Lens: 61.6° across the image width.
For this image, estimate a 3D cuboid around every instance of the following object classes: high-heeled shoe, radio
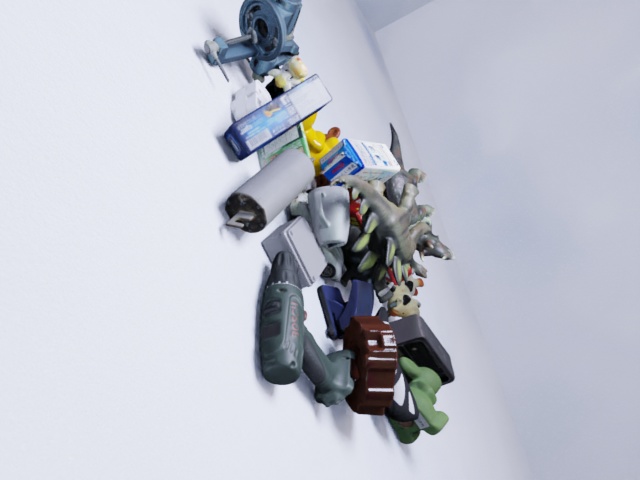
[{"bbox_3d":[0.159,0.256,1.137,0.145,0.086,0.249,26,47,-4],"label":"high-heeled shoe"},{"bbox_3d":[0.226,0.277,1.284,0.229,0.131,0.073,51,23,-39],"label":"radio"}]

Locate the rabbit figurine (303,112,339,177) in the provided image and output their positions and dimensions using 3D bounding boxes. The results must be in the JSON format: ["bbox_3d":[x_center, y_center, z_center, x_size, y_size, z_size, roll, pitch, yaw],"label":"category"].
[{"bbox_3d":[-0.046,-0.219,1.117,0.162,0.122,0.173,-31,135,-37],"label":"rabbit figurine"}]

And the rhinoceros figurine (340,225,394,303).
[{"bbox_3d":[0.099,0.059,1.225,0.190,0.112,0.073,61,17,6],"label":"rhinoceros figurine"}]

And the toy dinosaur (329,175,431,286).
[{"bbox_3d":[0.135,-0.023,1.089,0.470,0.105,0.198,48,49,-46],"label":"toy dinosaur"}]

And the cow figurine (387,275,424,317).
[{"bbox_3d":[0.209,0.130,1.443,0.195,0.127,0.085,63,-26,29],"label":"cow figurine"}]

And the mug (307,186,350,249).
[{"bbox_3d":[0.018,-0.043,1.016,0.109,0.081,0.107,45,36,-70],"label":"mug"}]

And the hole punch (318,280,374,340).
[{"bbox_3d":[0.064,0.139,1.088,0.142,0.092,0.116,24,51,-67],"label":"hole punch"}]

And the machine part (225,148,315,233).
[{"bbox_3d":[-0.080,-0.085,0.896,0.079,0.079,0.243,60,42,-19],"label":"machine part"}]

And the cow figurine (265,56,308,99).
[{"bbox_3d":[-0.079,-0.318,1.114,0.068,0.098,0.167,54,-13,1],"label":"cow figurine"}]

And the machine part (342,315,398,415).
[{"bbox_3d":[0.081,0.220,0.954,0.179,0.056,0.179,-176,-90,-77],"label":"machine part"}]

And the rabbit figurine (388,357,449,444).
[{"bbox_3d":[0.208,0.342,1.202,0.159,0.121,0.170,46,35,3],"label":"rabbit figurine"}]

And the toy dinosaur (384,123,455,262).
[{"bbox_3d":[0.217,-0.115,1.422,0.404,0.131,0.192,67,24,0],"label":"toy dinosaur"}]

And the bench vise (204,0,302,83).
[{"bbox_3d":[-0.135,-0.385,1.055,0.240,0.223,0.129,-34,90,-38],"label":"bench vise"}]

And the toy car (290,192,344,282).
[{"bbox_3d":[-0.002,-0.003,1.109,0.201,0.056,0.073,59,21,-20],"label":"toy car"}]

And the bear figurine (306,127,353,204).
[{"bbox_3d":[0.016,-0.173,1.247,0.132,0.120,0.196,12,56,-62],"label":"bear figurine"}]

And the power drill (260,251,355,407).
[{"bbox_3d":[-0.020,0.152,0.867,0.232,0.086,0.207,-85,151,-51],"label":"power drill"}]

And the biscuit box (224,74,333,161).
[{"bbox_3d":[-0.075,-0.220,0.967,0.059,0.203,0.063,57,-22,-9],"label":"biscuit box"}]

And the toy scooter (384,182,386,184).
[{"bbox_3d":[0.080,-0.188,1.368,0.075,0.184,0.135,100,-10,-48],"label":"toy scooter"}]
